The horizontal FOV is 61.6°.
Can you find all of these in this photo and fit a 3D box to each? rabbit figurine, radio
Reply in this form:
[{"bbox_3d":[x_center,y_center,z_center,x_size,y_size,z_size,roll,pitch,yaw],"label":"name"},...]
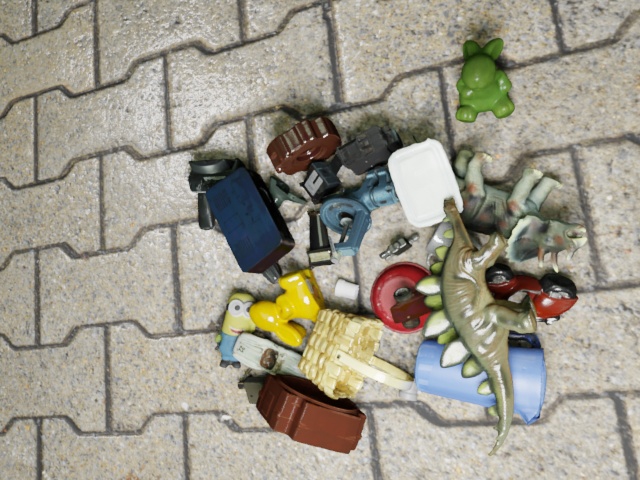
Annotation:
[{"bbox_3d":[0.341,-0.335,1.107,0.121,0.170,0.159,5,86,21],"label":"rabbit figurine"},{"bbox_3d":[-0.077,0.162,1.247,0.173,0.122,0.162,-23,93,9],"label":"rabbit figurine"},{"bbox_3d":[-0.162,-0.048,1.249,0.131,0.073,0.229,-35,72,18],"label":"radio"}]

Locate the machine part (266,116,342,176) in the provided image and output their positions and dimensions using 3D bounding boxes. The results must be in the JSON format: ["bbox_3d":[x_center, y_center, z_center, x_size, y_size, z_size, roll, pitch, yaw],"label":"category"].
[{"bbox_3d":[-0.033,-0.213,1.244,0.179,0.179,0.056,-30,77,16],"label":"machine part"}]

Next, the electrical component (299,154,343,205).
[{"bbox_3d":[0.010,-0.147,1.258,0.075,0.048,0.119,56,134,16],"label":"electrical component"}]

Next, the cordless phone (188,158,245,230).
[{"bbox_3d":[-0.266,-0.116,1.382,0.147,0.088,0.184,0,95,21],"label":"cordless phone"}]

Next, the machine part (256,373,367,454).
[{"bbox_3d":[-0.020,0.358,1.132,0.201,0.201,0.087,24,85,-22],"label":"machine part"}]

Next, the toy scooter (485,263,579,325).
[{"bbox_3d":[0.409,0.125,1.073,0.184,0.075,0.135,12,114,8],"label":"toy scooter"}]

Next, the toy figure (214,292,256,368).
[{"bbox_3d":[-0.205,0.216,1.305,0.089,0.082,0.180,21,100,54],"label":"toy figure"}]

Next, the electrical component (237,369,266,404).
[{"bbox_3d":[-0.144,0.349,1.287,0.102,0.045,0.078,-11,108,23],"label":"electrical component"}]

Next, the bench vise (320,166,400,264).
[{"bbox_3d":[0.086,-0.048,1.176,0.224,0.128,0.241,-2,47,28],"label":"bench vise"}]

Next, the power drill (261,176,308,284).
[{"bbox_3d":[-0.121,-0.036,1.310,0.232,0.086,0.207,43,107,23],"label":"power drill"}]

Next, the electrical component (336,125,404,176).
[{"bbox_3d":[0.117,-0.203,1.210,0.134,0.115,0.058,-25,77,19],"label":"electrical component"}]

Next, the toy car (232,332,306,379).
[{"bbox_3d":[-0.104,0.278,1.248,0.202,0.056,0.073,24,92,2],"label":"toy car"}]

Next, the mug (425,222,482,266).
[{"bbox_3d":[0.282,0.021,1.136,0.107,0.081,0.109,28,93,10],"label":"mug"}]

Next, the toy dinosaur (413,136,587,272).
[{"bbox_3d":[0.347,-0.073,1.107,0.405,0.131,0.192,25,97,30],"label":"toy dinosaur"}]

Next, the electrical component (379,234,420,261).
[{"bbox_3d":[0.176,0.014,1.187,0.094,0.063,0.021,-34,73,13],"label":"electrical component"}]

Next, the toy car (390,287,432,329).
[{"bbox_3d":[0.238,0.112,1.107,0.202,0.089,0.053,-23,30,-2],"label":"toy car"}]

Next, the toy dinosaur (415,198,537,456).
[{"bbox_3d":[0.292,0.145,0.986,0.199,0.105,0.471,-23,74,26],"label":"toy dinosaur"}]

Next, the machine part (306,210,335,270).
[{"bbox_3d":[-0.003,-0.004,1.276,0.084,0.039,0.139,-14,80,28],"label":"machine part"}]
